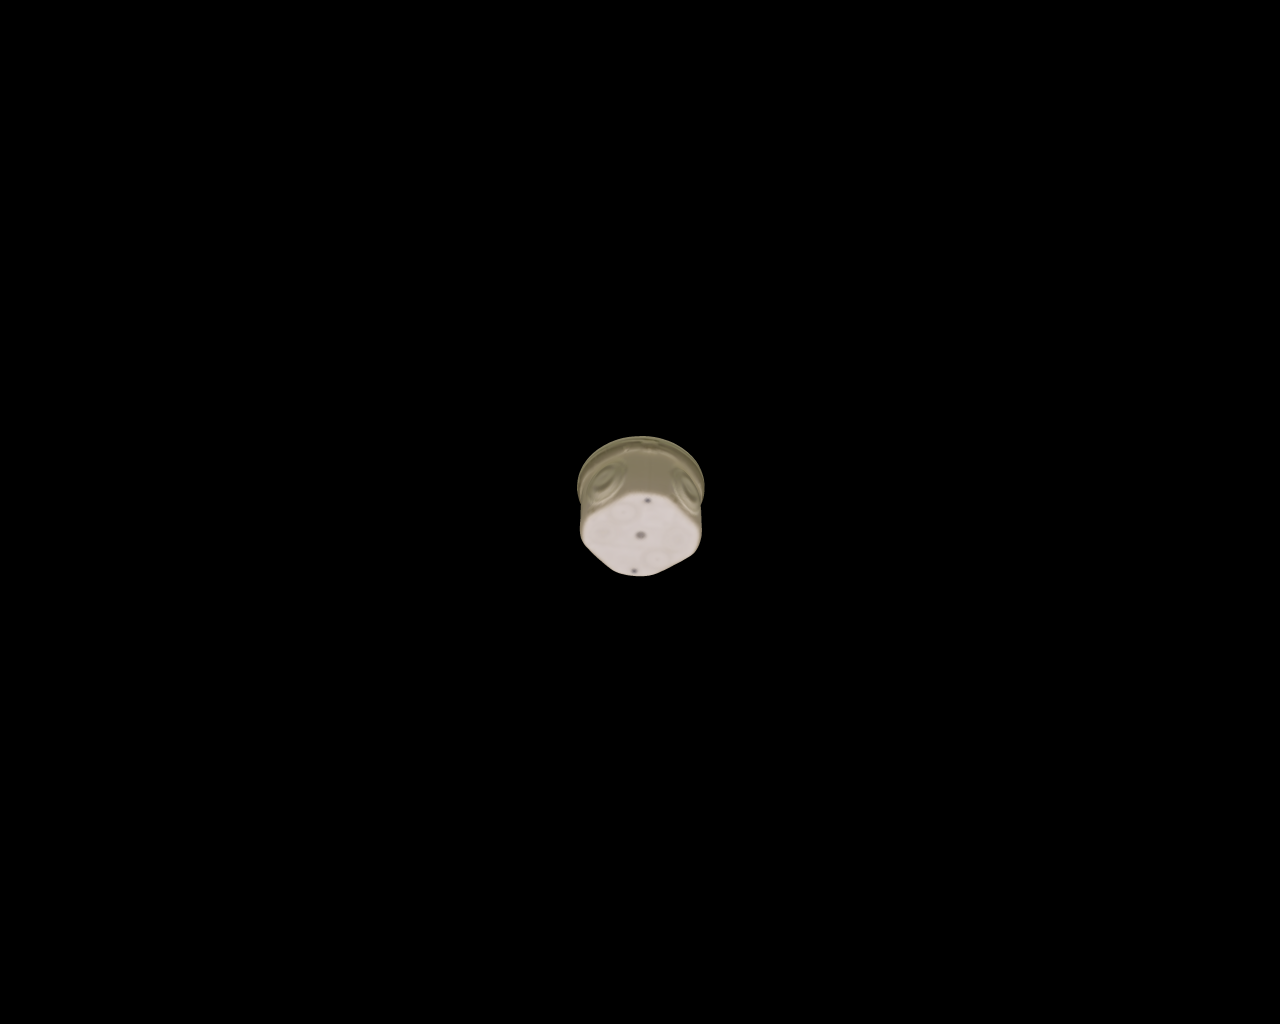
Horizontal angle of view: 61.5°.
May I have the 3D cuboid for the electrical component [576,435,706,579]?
[{"bbox_3d":[0.001,-0.003,0.650,0.080,0.080,0.051,0,43,0],"label":"electrical component"}]
